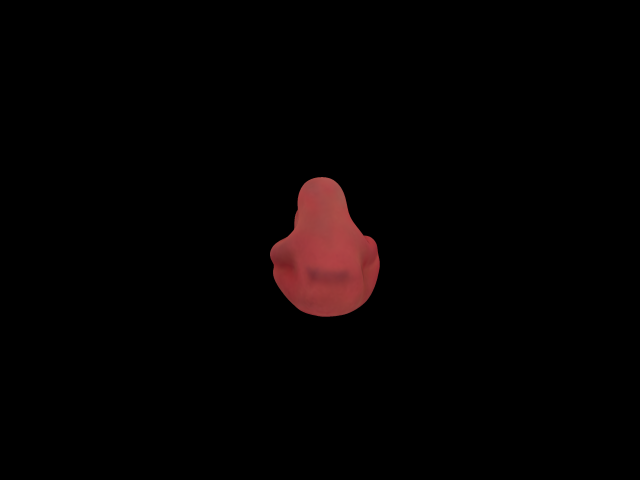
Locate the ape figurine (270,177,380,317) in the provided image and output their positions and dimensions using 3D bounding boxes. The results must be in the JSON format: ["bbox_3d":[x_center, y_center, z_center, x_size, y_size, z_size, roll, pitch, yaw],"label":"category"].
[{"bbox_3d":[0.004,0.001,0.400,0.077,0.092,0.076,1,15,4],"label":"ape figurine"}]
